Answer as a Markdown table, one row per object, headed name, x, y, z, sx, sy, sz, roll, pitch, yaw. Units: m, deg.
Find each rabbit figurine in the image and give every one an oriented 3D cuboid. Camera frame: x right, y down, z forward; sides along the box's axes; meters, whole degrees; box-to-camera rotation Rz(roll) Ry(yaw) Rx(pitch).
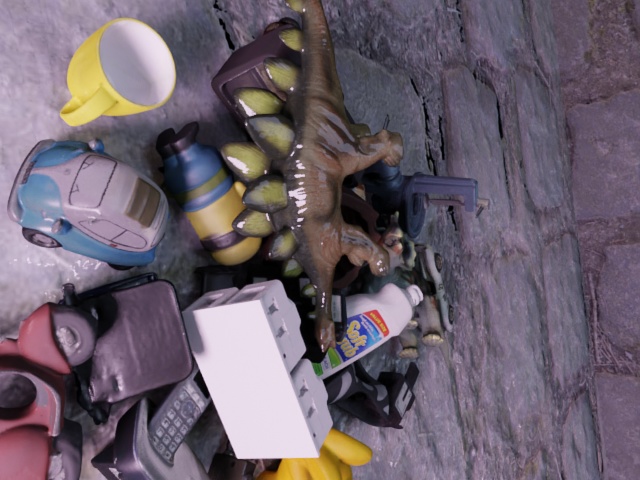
| name | x | y | z | sx | sy | sz | roll | pitch | yaw |
| --- | --- | --- | --- | --- | --- | --- | --- | --- | --- |
| rabbit figurine | -0.022 | 0.276 | 0.689 | 0.122 | 0.163 | 0.173 | -36 | 118 | -37 |

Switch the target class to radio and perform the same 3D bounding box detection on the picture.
| name | x | y | z | sx | sy | sz | roll | pitch | yaw |
| --- | --- | --- | --- | --- | --- | --- | --- | --- | --- |
| radio | -0.037 | -0.169 | 0.750 | 0.229 | 0.131 | 0.073 | 53 | 48 | -35 |

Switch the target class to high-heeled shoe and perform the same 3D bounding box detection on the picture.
| name | x | y | z | sx | sy | sz | roll | pitch | yaw |
| --- | --- | --- | --- | --- | --- | --- | --- | --- | --- |
| high-heeled shoe | 0.044 | 0.257 | 0.823 | 0.248 | 0.086 | 0.145 | -14 | 84 | -66 |

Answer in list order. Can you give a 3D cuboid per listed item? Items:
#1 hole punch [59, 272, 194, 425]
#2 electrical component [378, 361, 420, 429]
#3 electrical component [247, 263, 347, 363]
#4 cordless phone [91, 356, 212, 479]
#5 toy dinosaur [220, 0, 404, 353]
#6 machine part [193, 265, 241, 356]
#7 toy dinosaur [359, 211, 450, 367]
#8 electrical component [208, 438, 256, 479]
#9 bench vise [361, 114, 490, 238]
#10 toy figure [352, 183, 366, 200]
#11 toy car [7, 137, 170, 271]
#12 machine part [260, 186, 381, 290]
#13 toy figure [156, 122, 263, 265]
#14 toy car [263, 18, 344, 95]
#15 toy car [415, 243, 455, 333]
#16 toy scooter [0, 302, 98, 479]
| name | x | y | z | sx | sy | sz | roll | pitch | yaw |
| --- | --- | --- | --- | --- | --- | --- | --- | --- | --- |
| hole punch | -0.202 | 0.098 | 0.556 | 0.116 | 0.092 | 0.142 | -14 | 101 | -21 |
| electrical component | 0.140 | 0.277 | 0.990 | 0.074 | 0.048 | 0.119 | 58 | 44 | -30 |
| electrical component | -0.032 | 0.095 | 0.691 | 0.134 | 0.058 | 0.115 | 7 | 57 | -9 |
| cordless phone | -0.142 | 0.211 | 0.602 | 0.184 | 0.089 | 0.146 | -54 | 127 | -42 |
| toy dinosaur | -0.007 | -0.103 | 0.626 | 0.198 | 0.105 | 0.471 | 0 | 90 | -30 |
| machine part | -0.135 | 0.099 | 0.667 | 0.084 | 0.039 | 0.139 | 17 | 74 | -44 |
| toy dinosaur | 0.150 | 0.095 | 0.978 | 0.404 | 0.131 | 0.192 | 45 | 42 | -51 |
| electrical component | -0.108 | 0.286 | 0.654 | 0.021 | 0.063 | 0.094 | 46 | 50 | -38 |
| bench vise | 0.174 | -0.092 | 0.943 | 0.129 | 0.241 | 0.223 | -49 | 139 | -49 |
| toy figure | 0.041 | -0.091 | 0.906 | 0.064 | 0.058 | 0.154 | -31 | 117 | -7 |
| toy car | -0.209 | -0.031 | 0.535 | 0.161 | 0.103 | 0.109 | 37 | 59 | -42 |
| machine part | -0.002 | -0.002 | 0.764 | 0.179 | 0.056 | 0.179 | -14 | 127 | -20 |
| toy figure | -0.134 | -0.049 | 0.652 | 0.089 | 0.082 | 0.180 | -54 | 131 | -31 |
| toy car | -0.020 | -0.254 | 0.851 | 0.202 | 0.053 | 0.089 | 49 | 47 | -35 |
| toy car | 0.219 | 0.104 | 1.093 | 0.056 | 0.074 | 0.201 | -33 | 111 | -53 |
| toy scooter | -0.269 | 0.142 | 0.454 | 0.135 | 0.075 | 0.183 | 6 | 94 | -29 |
